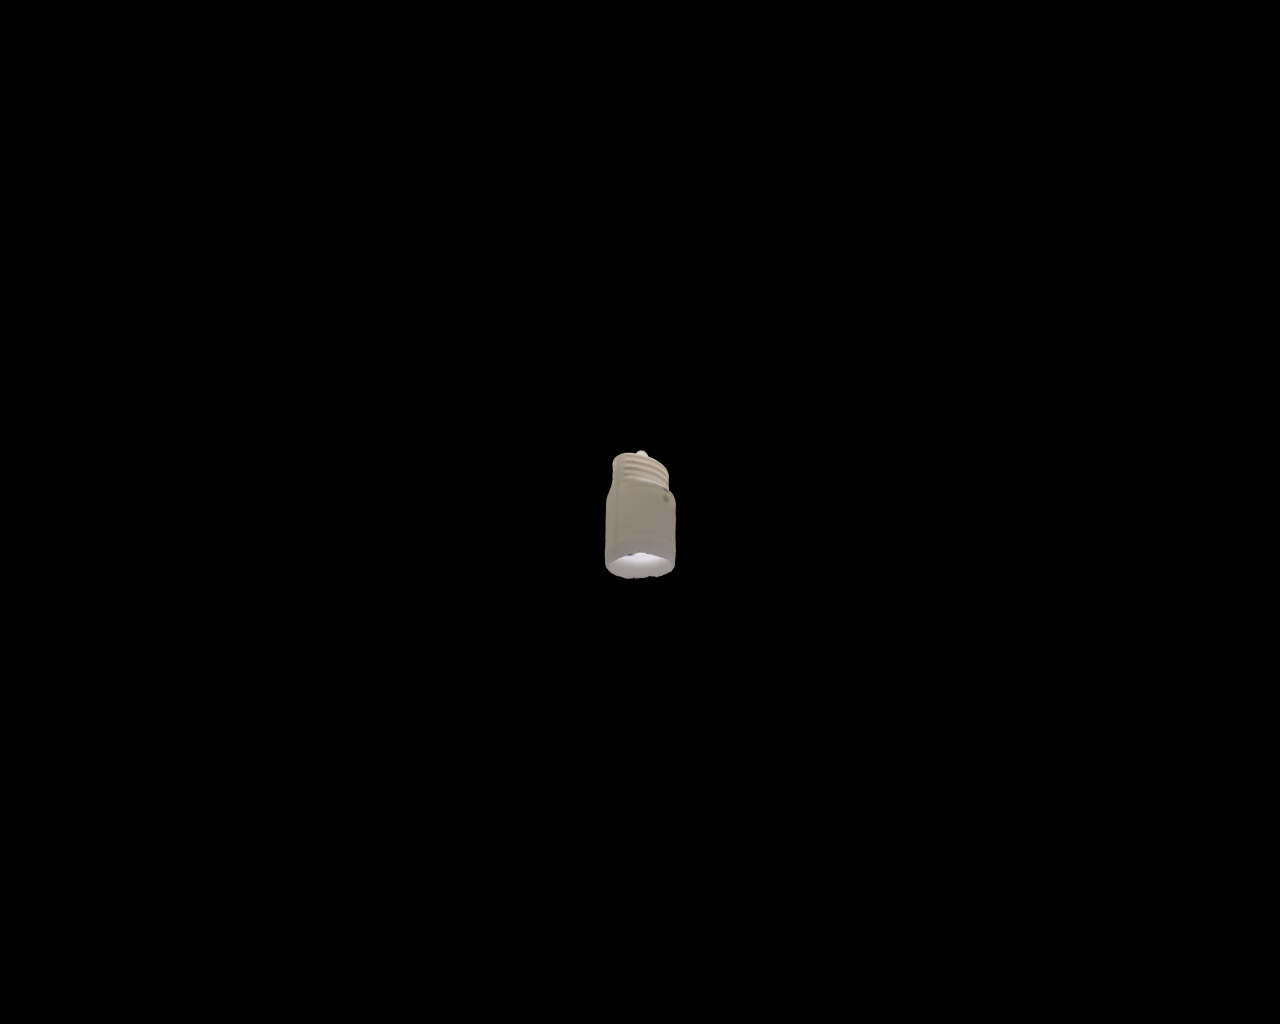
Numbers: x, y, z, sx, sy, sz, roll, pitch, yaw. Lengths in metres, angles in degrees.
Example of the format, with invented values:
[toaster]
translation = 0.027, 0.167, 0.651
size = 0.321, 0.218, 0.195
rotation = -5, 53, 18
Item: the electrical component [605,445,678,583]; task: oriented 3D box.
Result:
[electrical component]
translation = 0.001, -0.003, 0.650
size = 0.043, 0.081, 0.043
rotation = 0, -25, 0
